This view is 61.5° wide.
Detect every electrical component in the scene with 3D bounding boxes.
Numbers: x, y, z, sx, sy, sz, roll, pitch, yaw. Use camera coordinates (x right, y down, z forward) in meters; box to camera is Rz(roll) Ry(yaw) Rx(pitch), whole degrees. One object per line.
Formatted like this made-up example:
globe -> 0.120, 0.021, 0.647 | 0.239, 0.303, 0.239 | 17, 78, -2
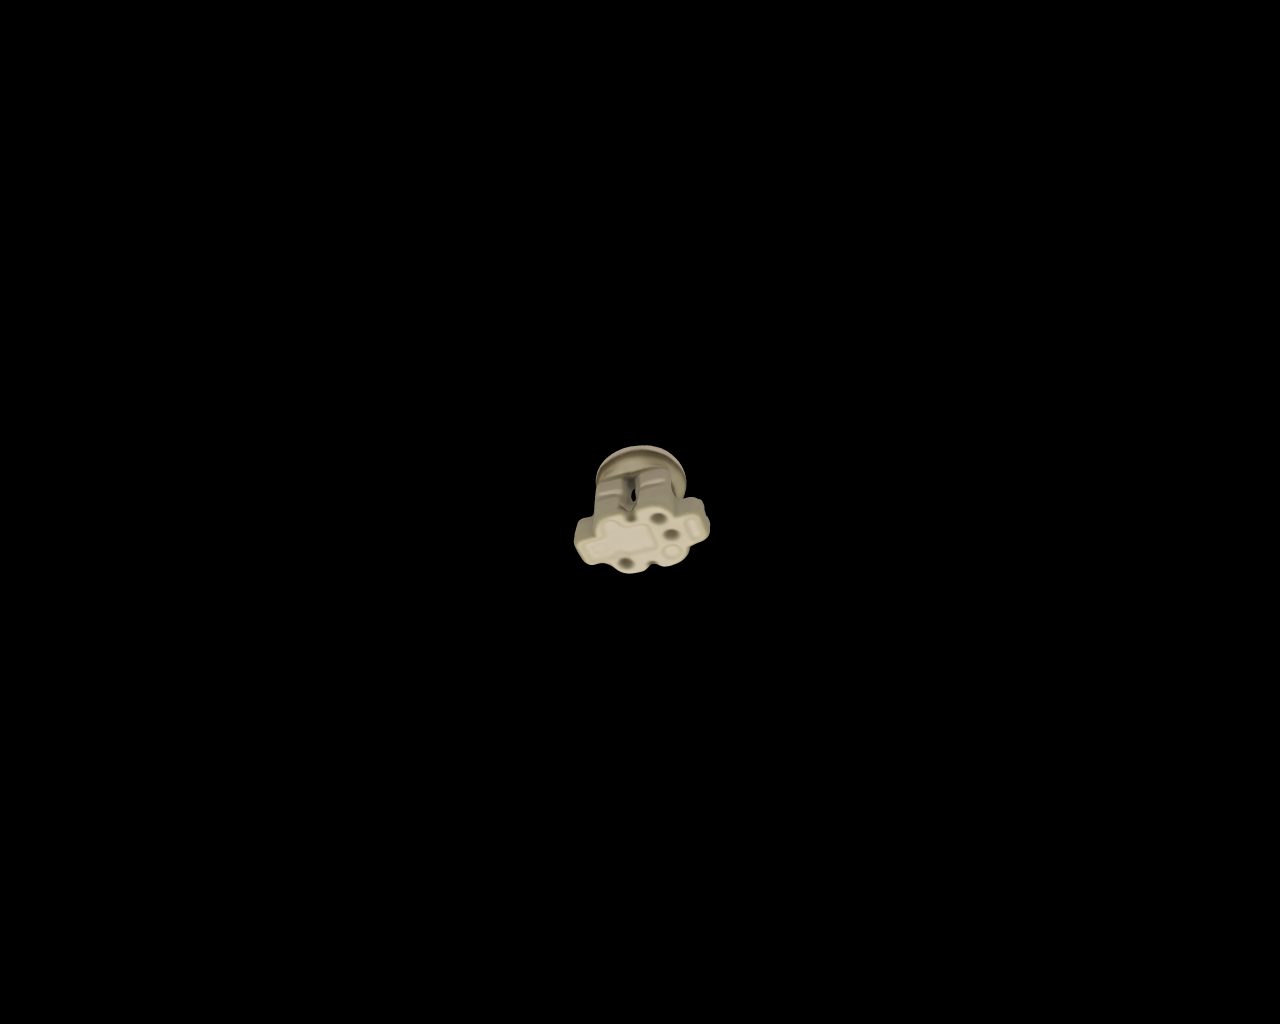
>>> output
electrical component -> 0.001, -0.003, 0.650 | 0.078, 0.057, 0.058 | -13, -47, 12
